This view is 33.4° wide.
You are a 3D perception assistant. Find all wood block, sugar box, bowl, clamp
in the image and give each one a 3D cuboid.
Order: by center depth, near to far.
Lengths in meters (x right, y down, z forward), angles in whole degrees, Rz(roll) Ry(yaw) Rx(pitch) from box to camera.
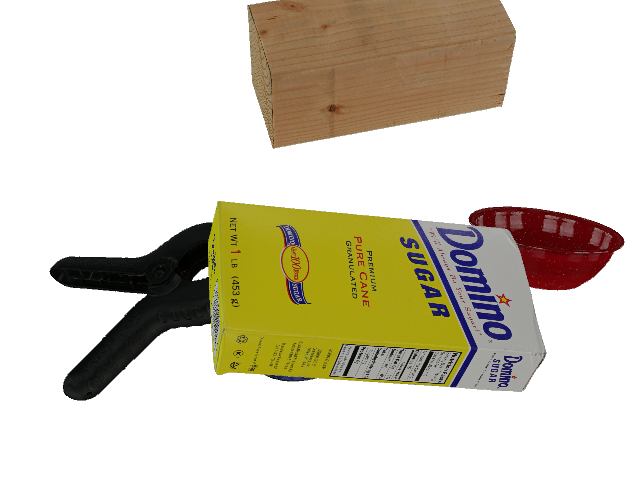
[{"bbox_3d":[0.028,0.031,0.588,0.176,0.093,0.048,3,-41,-11],"label":"sugar box"},{"bbox_3d":[-0.108,0.042,0.728,0.171,0.120,0.039,-17,-35,11],"label":"clamp"},{"bbox_3d":[0.049,-0.156,0.909,0.206,0.090,0.091,-11,-36,-9],"label":"wood block"},{"bbox_3d":[0.233,0.011,1.124,0.162,0.055,0.162,6,17,-2],"label":"bowl"}]

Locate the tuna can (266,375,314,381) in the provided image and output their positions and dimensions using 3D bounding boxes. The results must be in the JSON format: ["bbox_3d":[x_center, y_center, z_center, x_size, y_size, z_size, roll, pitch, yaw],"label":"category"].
[{"bbox_3d":[-0.023,0.098,1.008,0.086,0.034,0.086,-2,24,0],"label":"tuna can"}]
